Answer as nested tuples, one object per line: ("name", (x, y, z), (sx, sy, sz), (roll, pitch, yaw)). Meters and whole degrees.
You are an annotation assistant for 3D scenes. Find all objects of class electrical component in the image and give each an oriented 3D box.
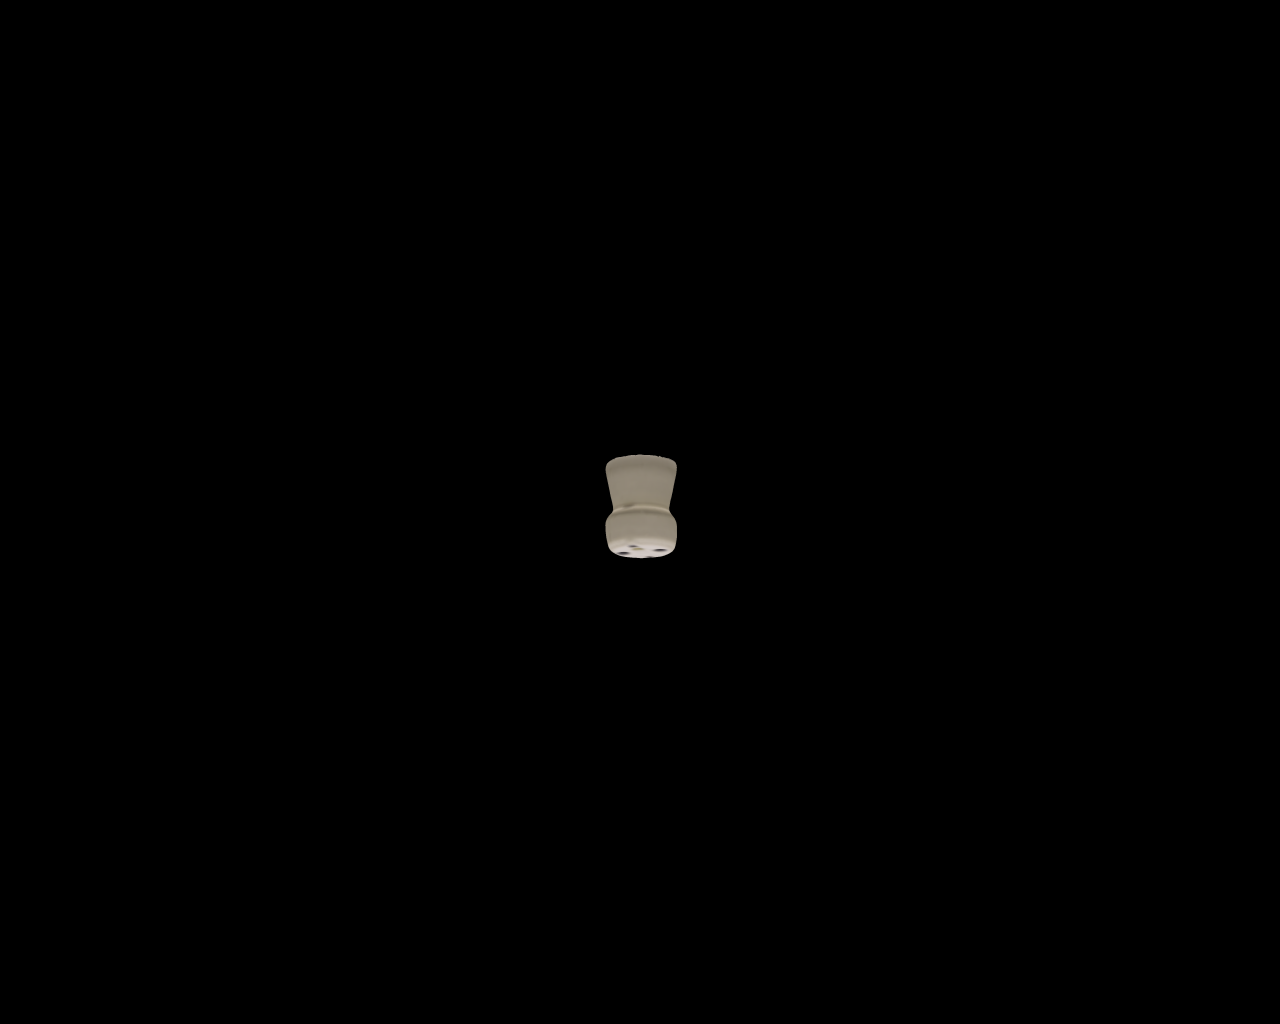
("electrical component", (0.001, -0.003, 0.650), (0.045, 0.055, 0.045), (0, -15, 0))
